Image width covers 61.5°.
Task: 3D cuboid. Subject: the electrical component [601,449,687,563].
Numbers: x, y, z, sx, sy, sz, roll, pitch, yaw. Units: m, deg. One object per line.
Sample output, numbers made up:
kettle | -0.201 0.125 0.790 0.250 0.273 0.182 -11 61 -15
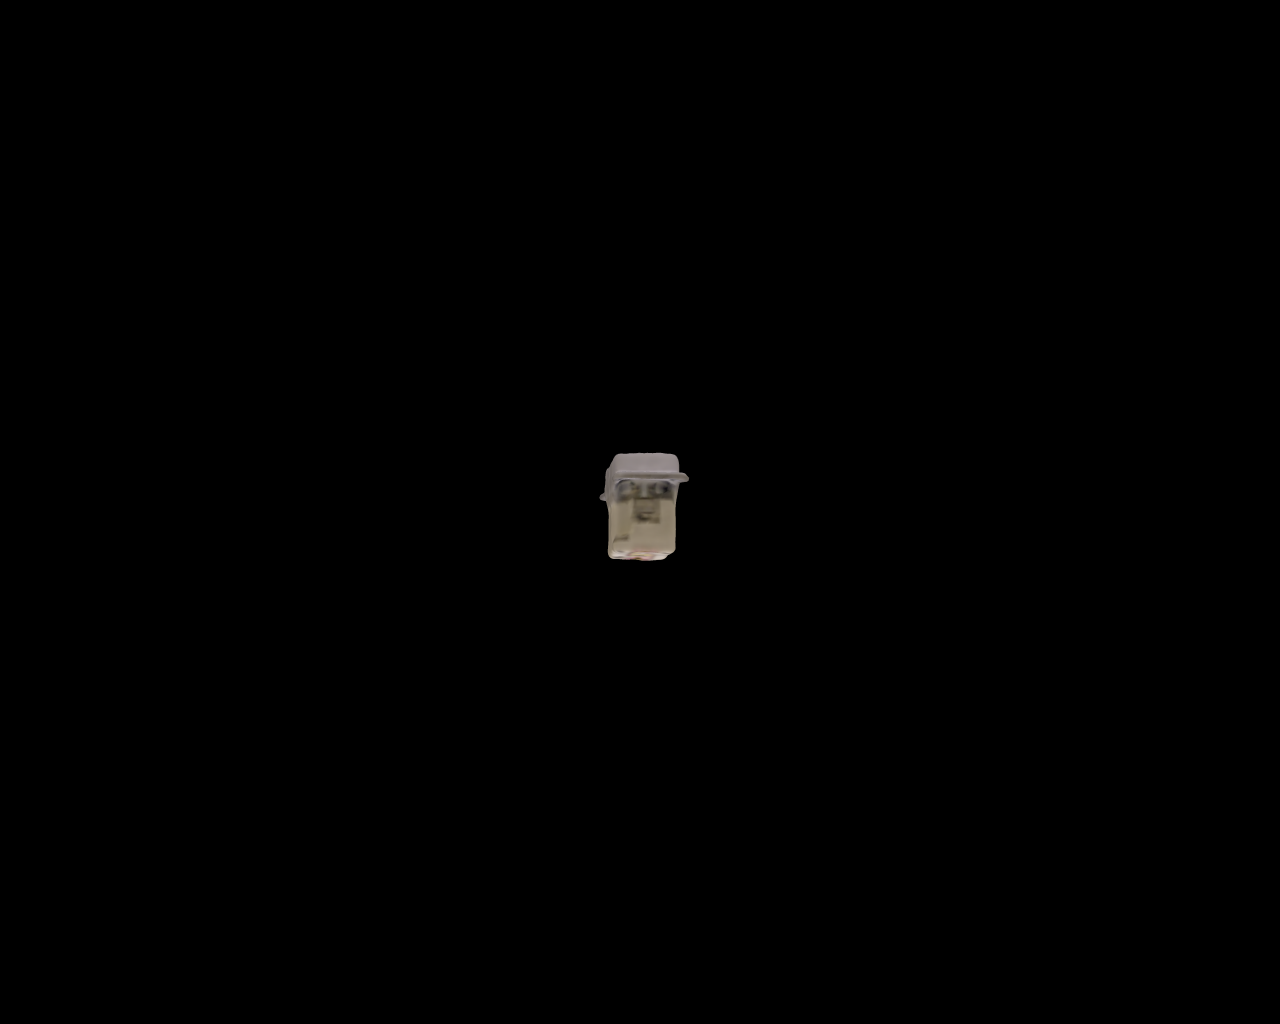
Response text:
electrical component | 0.001 -0.003 0.650 0.042 0.063 0.081 1 -9 -7
